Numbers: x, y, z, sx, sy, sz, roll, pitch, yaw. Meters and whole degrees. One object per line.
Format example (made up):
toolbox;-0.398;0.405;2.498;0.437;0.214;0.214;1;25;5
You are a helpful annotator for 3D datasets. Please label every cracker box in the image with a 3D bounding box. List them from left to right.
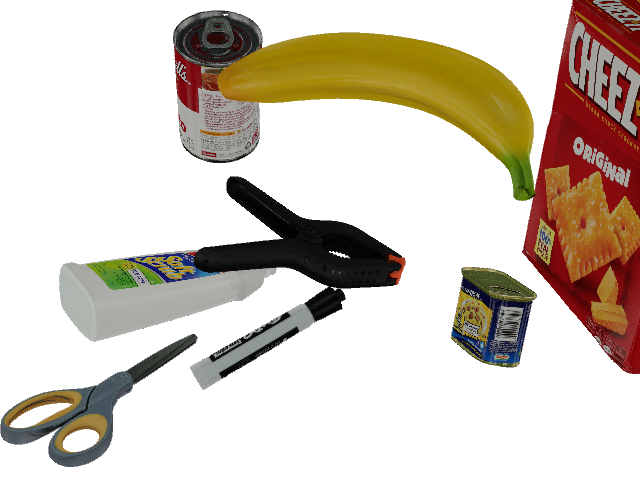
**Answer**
cracker box;0.217;-0.040;0.739;0.072;0.214;0.164;-7;34;-16

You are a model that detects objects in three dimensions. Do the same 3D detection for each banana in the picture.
banana;0.038;-0.084;0.593;0.198;0.069;0.037;20;-30;23

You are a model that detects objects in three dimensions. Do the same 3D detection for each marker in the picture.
marker;-0.035;0.067;0.756;0.121;0.020;0.020;-29;6;-10

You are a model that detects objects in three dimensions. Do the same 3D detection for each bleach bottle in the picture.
bleach bottle;-0.169;0.048;1.250;0.250;0.068;0.103;-13;34;-33

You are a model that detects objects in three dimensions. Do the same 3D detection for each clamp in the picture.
clamp;-0.021;0.009;1.076;0.210;0.036;0.164;19;34;5

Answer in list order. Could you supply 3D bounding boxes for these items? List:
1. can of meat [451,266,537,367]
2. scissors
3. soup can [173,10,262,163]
can of meat;0.190;0.085;1.190;0.057;0.084;0.102;4;15;-20
scissors;-0.162;0.131;0.882;0.201;0.016;0.096;-18;37;-35
soup can;-0.080;-0.120;0.842;0.068;0.068;0.102;0;-42;-4
